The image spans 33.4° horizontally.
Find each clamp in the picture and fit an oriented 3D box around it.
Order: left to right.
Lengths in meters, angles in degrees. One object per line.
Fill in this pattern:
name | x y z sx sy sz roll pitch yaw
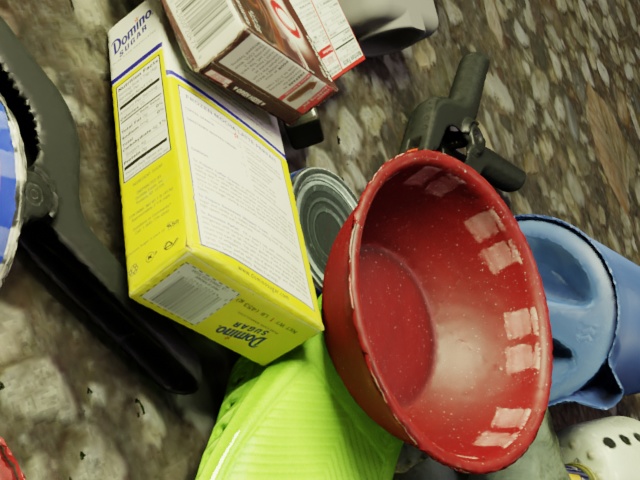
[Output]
clamp | -0.125 -0.010 0.456 0.164 0.036 0.210 0 73 -58
clamp | 0.108 -0.088 0.836 0.171 0.039 0.120 -15 85 -57

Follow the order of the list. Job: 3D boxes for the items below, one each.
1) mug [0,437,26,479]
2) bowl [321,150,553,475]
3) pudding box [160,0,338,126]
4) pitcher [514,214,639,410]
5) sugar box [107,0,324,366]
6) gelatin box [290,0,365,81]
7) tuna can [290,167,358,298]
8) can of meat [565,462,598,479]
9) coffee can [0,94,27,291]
mug | -0.153 0.088 0.325 0.117 0.093 0.081 56 38 4
bowl | 0.051 0.039 0.539 0.161 0.055 0.162 19 63 -42
pudding box | -0.046 -0.123 0.551 0.089 0.039 0.113 21 40 -57
pitcher | 0.193 0.055 0.822 0.242 0.145 0.149 14 75 -57
sugar box | -0.055 -0.033 0.527 0.093 0.048 0.176 35 29 -42
gelatin box | -0.013 -0.142 0.694 0.089 0.030 0.073 64 32 -13
tuna can | -0.004 0.001 0.630 0.086 0.034 0.086 30 50 -44
can of meat | 0.156 0.205 0.743 0.083 0.058 0.102 20 57 -48
coffee can | -0.177 -0.020 0.323 0.140 0.103 0.103 14 63 -53
